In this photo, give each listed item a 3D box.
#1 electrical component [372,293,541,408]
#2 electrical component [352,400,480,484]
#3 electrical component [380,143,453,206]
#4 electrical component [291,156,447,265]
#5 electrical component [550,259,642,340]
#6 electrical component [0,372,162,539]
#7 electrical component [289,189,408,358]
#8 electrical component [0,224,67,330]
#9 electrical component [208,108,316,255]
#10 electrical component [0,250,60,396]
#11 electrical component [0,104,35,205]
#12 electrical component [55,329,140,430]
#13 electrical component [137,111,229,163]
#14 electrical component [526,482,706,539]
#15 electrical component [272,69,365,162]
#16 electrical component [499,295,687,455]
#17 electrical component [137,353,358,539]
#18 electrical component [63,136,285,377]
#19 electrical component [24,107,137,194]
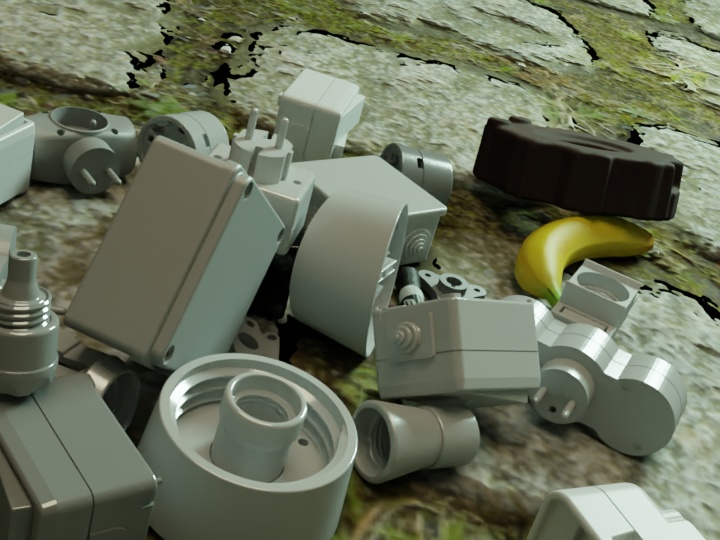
[{"bbox_3d":[0.052,0.049,0.618,0.062,0.061,0.096,-12,-12,42],"label":"electrical component"},{"bbox_3d":[0.032,0.092,0.588,0.065,0.044,0.044,2,31,-34],"label":"electrical component"},{"bbox_3d":[0.043,-0.071,0.869,0.047,0.055,0.055,8,29,-23],"label":"electrical component"},{"bbox_3d":[0.000,-0.041,0.797,0.100,0.048,0.100,-10,38,-39],"label":"electrical component"},{"bbox_3d":[0.155,0.034,0.728,0.042,0.063,0.081,25,29,18],"label":"electrical component"},{"bbox_3d":[-0.140,0.092,0.475,0.061,0.061,0.096,-8,37,-37],"label":"electrical component"},{"bbox_3d":[0.000,0.000,0.675,0.064,0.099,0.099,21,28,20],"label":"electrical component"},{"bbox_3d":[-0.196,0.022,0.578,0.074,0.052,0.138,9,30,-14],"label":"electrical component"},{"bbox_3d":[-0.062,-0.060,0.649,0.066,0.076,0.047,18,28,3],"label":"electrical component"},{"bbox_3d":[-0.147,0.021,0.463,0.035,0.061,0.035,9,21,-4],"label":"electrical component"},{"bbox_3d":[-0.266,-0.074,0.703,0.062,0.061,0.096,22,29,10],"label":"electrical component"},{"bbox_3d":[-0.146,0.061,0.544,0.055,0.048,0.066,17,28,17],"label":"electrical component"},{"bbox_3d":[-0.133,-0.093,0.816,0.055,0.055,0.047,27,27,19],"label":"electrical component"},{"bbox_3d":[0.132,0.150,0.521,0.059,0.053,0.095,0,32,-27],"label":"electrical component"},{"bbox_3d":[-0.035,-0.127,0.917,0.061,0.061,0.096,18,29,3],"label":"electrical component"},{"bbox_3d":[0.127,0.070,0.662,0.138,0.052,0.074,26,30,17],"label":"electrical component"},{"bbox_3d":[-0.053,0.085,0.526,0.108,0.060,0.108,15,30,-9],"label":"electrical component"},{"bbox_3d":[-0.094,0.000,0.571,0.056,0.108,0.108,23,-9,11],"label":"electrical component"},{"bbox_3d":[-0.196,-0.080,0.768,0.077,0.044,0.079,-6,36,-36],"label":"electrical component"}]
